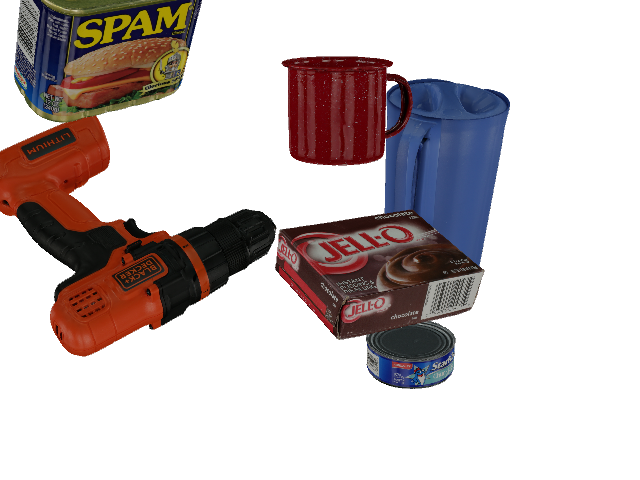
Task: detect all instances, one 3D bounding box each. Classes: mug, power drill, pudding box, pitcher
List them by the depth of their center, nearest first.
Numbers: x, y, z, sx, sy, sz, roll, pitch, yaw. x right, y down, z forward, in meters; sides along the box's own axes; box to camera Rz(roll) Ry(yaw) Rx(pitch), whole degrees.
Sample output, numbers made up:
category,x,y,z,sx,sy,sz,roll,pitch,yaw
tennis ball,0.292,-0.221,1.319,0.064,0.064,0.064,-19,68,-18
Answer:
category,x,y,z,sx,sy,sz,roll,pitch,yaw
pudding box,0.038,0.020,0.723,0.113,0.039,0.090,-8,34,-30
power drill,-0.152,-0.017,0.814,0.184,0.057,0.188,-28,57,-28
mug,0.025,-0.111,0.903,0.117,0.081,0.093,-8,17,-25
pitcher,0.127,-0.048,1.193,0.149,0.243,0.145,-6,28,-17

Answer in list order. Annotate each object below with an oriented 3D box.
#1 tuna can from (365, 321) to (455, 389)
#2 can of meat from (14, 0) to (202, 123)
category,x,y,z,sx,sy,sz,roll,pitch,yaw
tuna can,0.087,0.109,1.030,0.086,0.034,0.086,-1,22,0
can of meat,-0.118,-0.119,0.594,0.101,0.057,0.084,-19,-30,-33
